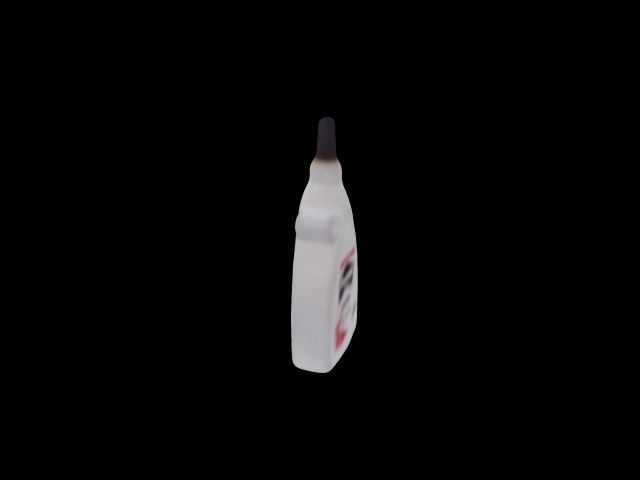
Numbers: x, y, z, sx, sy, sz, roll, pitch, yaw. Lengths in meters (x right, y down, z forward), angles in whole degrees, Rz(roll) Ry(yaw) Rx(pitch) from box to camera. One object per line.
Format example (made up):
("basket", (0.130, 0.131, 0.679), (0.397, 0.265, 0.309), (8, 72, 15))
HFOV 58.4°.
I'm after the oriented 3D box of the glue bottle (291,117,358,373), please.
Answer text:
("glue bottle", (0.004, 0.001, 0.400), (0.037, 0.173, 0.078), (6, 24, 14))
